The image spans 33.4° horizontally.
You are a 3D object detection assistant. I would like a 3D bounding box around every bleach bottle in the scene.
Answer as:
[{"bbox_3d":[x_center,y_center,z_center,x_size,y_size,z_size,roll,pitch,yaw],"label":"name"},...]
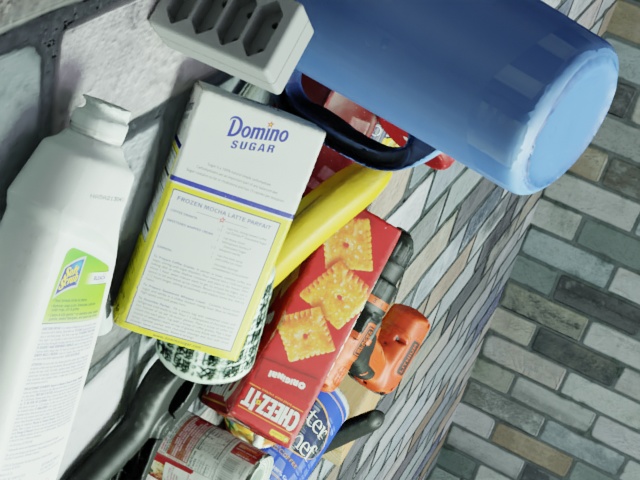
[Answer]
[{"bbox_3d":[-0.158,0.041,0.605,0.251,0.068,0.102,-69,166,7],"label":"bleach bottle"}]

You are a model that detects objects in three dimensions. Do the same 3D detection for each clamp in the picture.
[{"bbox_3d":[-0.025,0.245,1.249,0.210,0.165,0.036,-53,125,-13],"label":"clamp"},{"bbox_3d":[-0.144,0.149,0.861,0.171,0.039,0.120,-62,169,-2],"label":"clamp"}]

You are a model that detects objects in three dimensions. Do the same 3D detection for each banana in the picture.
[{"bbox_3d":[-0.007,-0.007,0.876,0.198,0.037,0.069,-39,157,-1],"label":"banana"}]

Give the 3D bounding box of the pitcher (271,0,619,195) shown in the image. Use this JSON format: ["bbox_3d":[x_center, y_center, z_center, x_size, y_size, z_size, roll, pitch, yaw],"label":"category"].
[{"bbox_3d":[0.065,-0.125,0.710,0.145,0.243,0.149,-47,153,-10],"label":"pitcher"}]

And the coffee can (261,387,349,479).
[{"bbox_3d":[-0.045,0.216,1.159,0.140,0.103,0.103,-53,161,-36],"label":"coffee can"}]

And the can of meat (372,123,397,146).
[{"bbox_3d":[0.048,-0.098,1.068,0.102,0.057,0.084,-25,140,-65],"label":"can of meat"}]

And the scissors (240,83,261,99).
[{"bbox_3d":[-0.029,-0.139,0.829,0.201,0.016,0.096,-63,164,-6],"label":"scissors"}]

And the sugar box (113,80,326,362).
[{"bbox_3d":[-0.072,-0.012,0.739,0.176,0.093,0.048,-68,-161,9],"label":"sugar box"}]

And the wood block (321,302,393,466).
[{"bbox_3d":[0.039,0.176,1.396,0.205,0.091,0.090,-56,162,-29],"label":"wood block"}]

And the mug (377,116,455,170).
[{"bbox_3d":[0.100,-0.122,0.934,0.081,0.093,0.117,-51,141,-7],"label":"mug"}]

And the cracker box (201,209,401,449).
[{"bbox_3d":[-0.023,0.074,0.981,0.213,0.072,0.164,-61,-170,-11],"label":"cracker box"}]

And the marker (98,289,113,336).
[{"bbox_3d":[-0.145,0.018,0.685,0.020,0.020,0.121,-51,160,-39],"label":"marker"}]

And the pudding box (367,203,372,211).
[{"bbox_3d":[0.013,0.013,1.155,0.113,0.039,0.090,-52,161,-37],"label":"pudding box"}]

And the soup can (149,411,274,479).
[{"bbox_3d":[-0.101,0.199,0.954,0.068,0.102,0.068,-56,161,-30],"label":"soup can"}]

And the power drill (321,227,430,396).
[{"bbox_3d":[0.060,0.086,1.138,0.184,0.057,0.187,-57,153,-3],"label":"power drill"}]

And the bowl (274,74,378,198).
[{"bbox_3d":[0.002,-0.108,0.903,0.162,0.055,0.162,-56,163,-28],"label":"bowl"}]
